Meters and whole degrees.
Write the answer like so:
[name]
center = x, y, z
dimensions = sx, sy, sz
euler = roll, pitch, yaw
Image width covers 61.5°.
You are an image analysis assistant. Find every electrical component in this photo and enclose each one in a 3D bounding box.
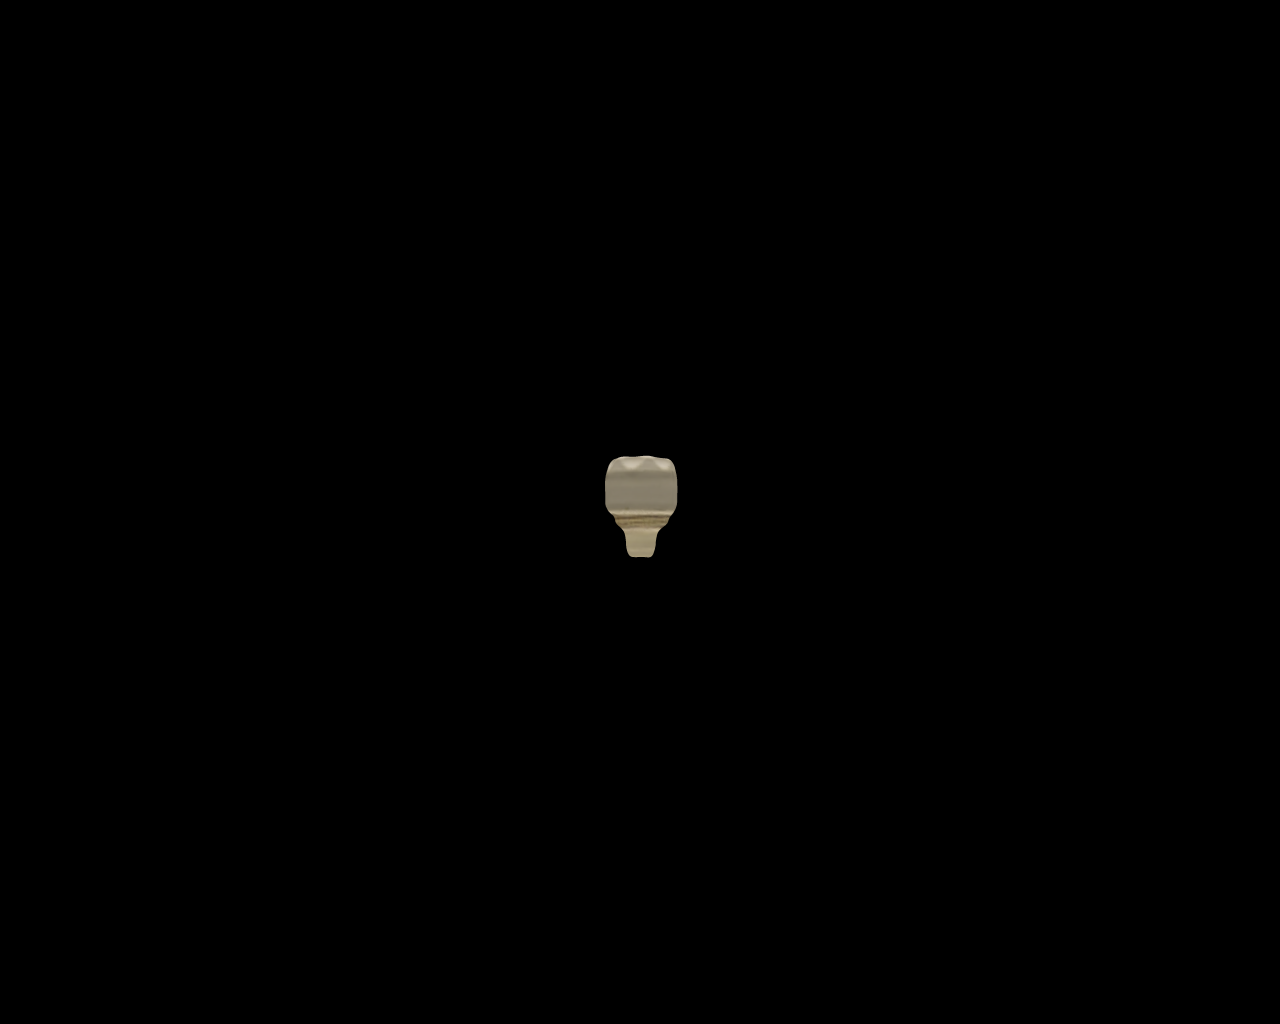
[electrical component]
center = 0.001, -0.003, 0.650
dimensions = 0.043, 0.062, 0.043
euler = 0, -2, 0
